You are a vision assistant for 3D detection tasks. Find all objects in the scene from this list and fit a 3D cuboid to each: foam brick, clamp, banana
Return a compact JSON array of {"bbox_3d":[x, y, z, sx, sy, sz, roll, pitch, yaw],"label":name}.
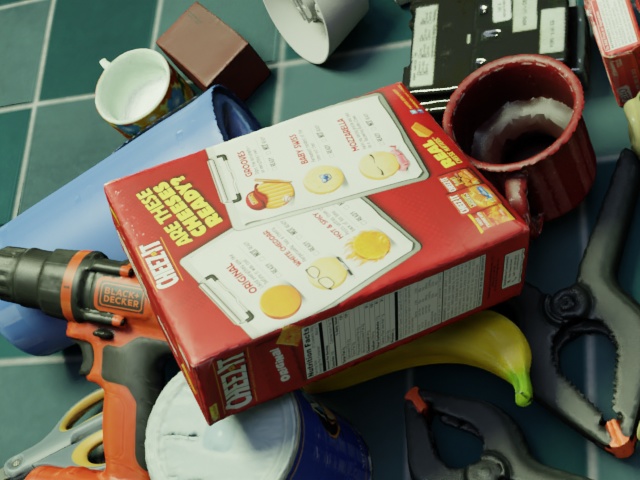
[{"bbox_3d":[-0.090,-0.155,0.907,0.053,0.051,0.078,-46,58,-2],"label":"foam brick"},{"bbox_3d":[0.175,0.040,0.714,0.165,0.036,0.210,-29,56,10],"label":"clamp"},{"bbox_3d":[0.106,0.166,0.684,0.120,0.039,0.172,-42,51,-18],"label":"clamp"},{"bbox_3d":[0.068,0.075,0.720,0.198,0.037,0.069,-7,30,46],"label":"banana"}]

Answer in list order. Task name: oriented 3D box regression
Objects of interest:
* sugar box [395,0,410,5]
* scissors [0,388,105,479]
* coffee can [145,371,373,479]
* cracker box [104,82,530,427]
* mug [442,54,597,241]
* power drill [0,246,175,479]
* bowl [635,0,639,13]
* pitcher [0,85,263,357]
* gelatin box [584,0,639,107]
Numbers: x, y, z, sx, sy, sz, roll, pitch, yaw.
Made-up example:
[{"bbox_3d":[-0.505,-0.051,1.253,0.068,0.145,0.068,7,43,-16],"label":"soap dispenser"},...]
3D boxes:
[{"bbox_3d":[0.064,-0.288,0.903,0.093,0.048,0.176,-31,63,8],"label":"sugar box"},{"bbox_3d":[-0.212,0.176,0.795,0.201,0.016,0.096,-35,37,-15],"label":"scissors"},{"bbox_3d":[-0.036,0.142,0.699,0.103,0.140,0.103,-9,64,19],"label":"coffee can"},{"bbox_3d":[-0.004,0.001,0.664,0.213,0.072,0.164,-22,48,-14],"label":"cracker box"},{"bbox_3d":[0.138,-0.054,0.713,0.093,0.081,0.117,-10,56,22],"label":"mug"},{"bbox_3d":[-0.161,0.101,0.739,0.185,0.057,0.188,9,91,16],"label":"power drill"},{"bbox_3d":[0.292,-0.174,0.696,0.162,0.055,0.162,-1,34,1],"label":"bowl"},{"bbox_3d":[-0.143,-0.014,0.831,0.243,0.149,0.145,-27,91,14],"label":"pitcher"},{"bbox_3d":[0.210,-0.151,0.761,0.030,0.073,0.089,-16,63,18],"label":"gelatin box"}]
